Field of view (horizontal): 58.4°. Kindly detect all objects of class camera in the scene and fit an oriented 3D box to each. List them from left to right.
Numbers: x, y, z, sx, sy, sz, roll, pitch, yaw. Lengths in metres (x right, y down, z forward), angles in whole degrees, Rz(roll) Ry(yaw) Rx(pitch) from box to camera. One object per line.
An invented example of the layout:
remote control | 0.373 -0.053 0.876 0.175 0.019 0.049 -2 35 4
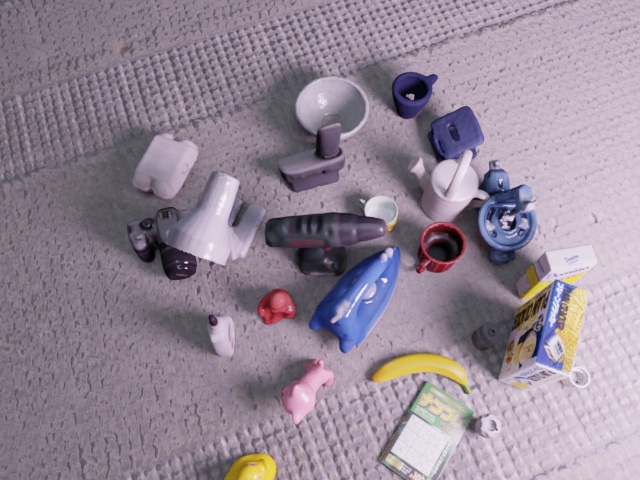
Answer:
camera | -0.315 0.012 1.180 0.143 0.101 0.136 -15 70 -6

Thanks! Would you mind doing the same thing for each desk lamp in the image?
desk lamp | -0.204 -0.032 1.138 0.118 0.213 0.203 20 70 7

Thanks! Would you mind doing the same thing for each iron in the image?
iron | 0.090 0.089 1.132 0.118 0.141 0.258 34 72 12

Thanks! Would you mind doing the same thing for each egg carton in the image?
egg carton | -0.339 -0.164 1.265 0.107 0.069 0.150 19 70 7

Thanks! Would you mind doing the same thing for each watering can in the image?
watering can | 0.267 -0.118 1.186 0.173 0.194 0.101 4 69 1

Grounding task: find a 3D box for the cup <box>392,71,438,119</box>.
cup | 0.217 -0.332 1.322 0.118 0.095 0.091 -33 72 -12

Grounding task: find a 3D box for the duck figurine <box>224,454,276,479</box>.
duck figurine | -0.130 0.428 1.029 0.105 0.086 0.077 -31 72 -12

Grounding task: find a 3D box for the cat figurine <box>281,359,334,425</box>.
cat figurine | -0.027 0.278 1.070 0.067 0.118 0.128 32 72 12

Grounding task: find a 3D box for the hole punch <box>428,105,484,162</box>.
hole punch | 0.303 -0.232 1.286 0.101 0.091 0.108 -16 70 -6

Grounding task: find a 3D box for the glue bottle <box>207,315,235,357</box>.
glue bottle | -0.190 0.169 1.082 0.037 0.173 0.078 -6 69 -2

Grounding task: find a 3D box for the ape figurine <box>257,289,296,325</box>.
ape figurine | -0.085 0.128 1.142 0.077 0.092 0.076 18 70 7

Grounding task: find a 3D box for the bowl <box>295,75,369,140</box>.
bowl | 0.027 -0.288 1.314 0.167 0.075 0.167 0 69 0

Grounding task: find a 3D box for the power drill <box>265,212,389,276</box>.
power drill | 0.010 0.004 1.129 0.229 0.208 0.075 1 69 0

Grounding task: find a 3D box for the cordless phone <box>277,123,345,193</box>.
cordless phone | -0.018 -0.188 1.216 0.147 0.185 0.094 -21 70 -8

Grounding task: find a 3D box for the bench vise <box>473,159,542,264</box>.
bench vise | 0.366 -0.076 1.157 0.121 0.220 0.207 -20 70 -8
